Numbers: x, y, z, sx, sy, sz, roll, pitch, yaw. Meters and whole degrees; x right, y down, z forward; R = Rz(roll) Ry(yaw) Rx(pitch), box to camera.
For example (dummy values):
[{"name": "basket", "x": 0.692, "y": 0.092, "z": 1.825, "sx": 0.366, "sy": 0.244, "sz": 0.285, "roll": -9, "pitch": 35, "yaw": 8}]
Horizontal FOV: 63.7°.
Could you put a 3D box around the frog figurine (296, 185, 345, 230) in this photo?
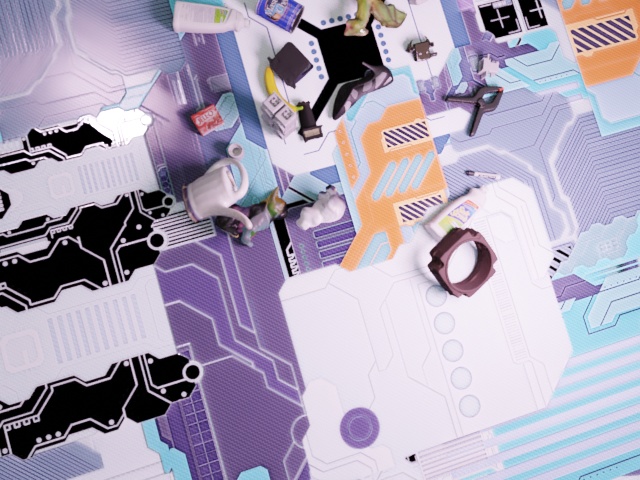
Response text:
[{"name": "frog figurine", "x": 0.005, "y": -0.085, "z": 1.679, "sx": 0.137, "sy": 0.162, "sz": 0.121, "roll": -2, "pitch": -41, "yaw": 51}]

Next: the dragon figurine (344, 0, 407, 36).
[{"name": "dragon figurine", "x": 0.213, "y": -0.853, "z": 1.806, "sx": 0.415, "sy": 0.240, "sz": 0.122, "roll": -44, "pitch": 19, "yaw": -21}]

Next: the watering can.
[{"name": "watering can", "x": -0.321, "y": -0.126, "z": 1.611, "sx": 0.223, "sy": 0.356, "sz": 0.102, "roll": -26, "pitch": -43, "yaw": 8}]
